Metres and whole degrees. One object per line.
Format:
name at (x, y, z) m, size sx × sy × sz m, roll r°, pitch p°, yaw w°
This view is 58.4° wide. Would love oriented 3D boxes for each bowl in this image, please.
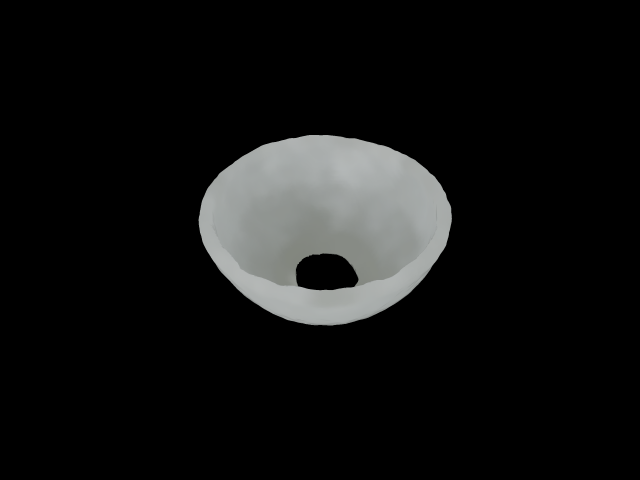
bowl at (0.004, 0.001, 0.400) m, size 0.167 × 0.075 × 0.167 m, roll 0°, pitch 43°, yaw 0°
